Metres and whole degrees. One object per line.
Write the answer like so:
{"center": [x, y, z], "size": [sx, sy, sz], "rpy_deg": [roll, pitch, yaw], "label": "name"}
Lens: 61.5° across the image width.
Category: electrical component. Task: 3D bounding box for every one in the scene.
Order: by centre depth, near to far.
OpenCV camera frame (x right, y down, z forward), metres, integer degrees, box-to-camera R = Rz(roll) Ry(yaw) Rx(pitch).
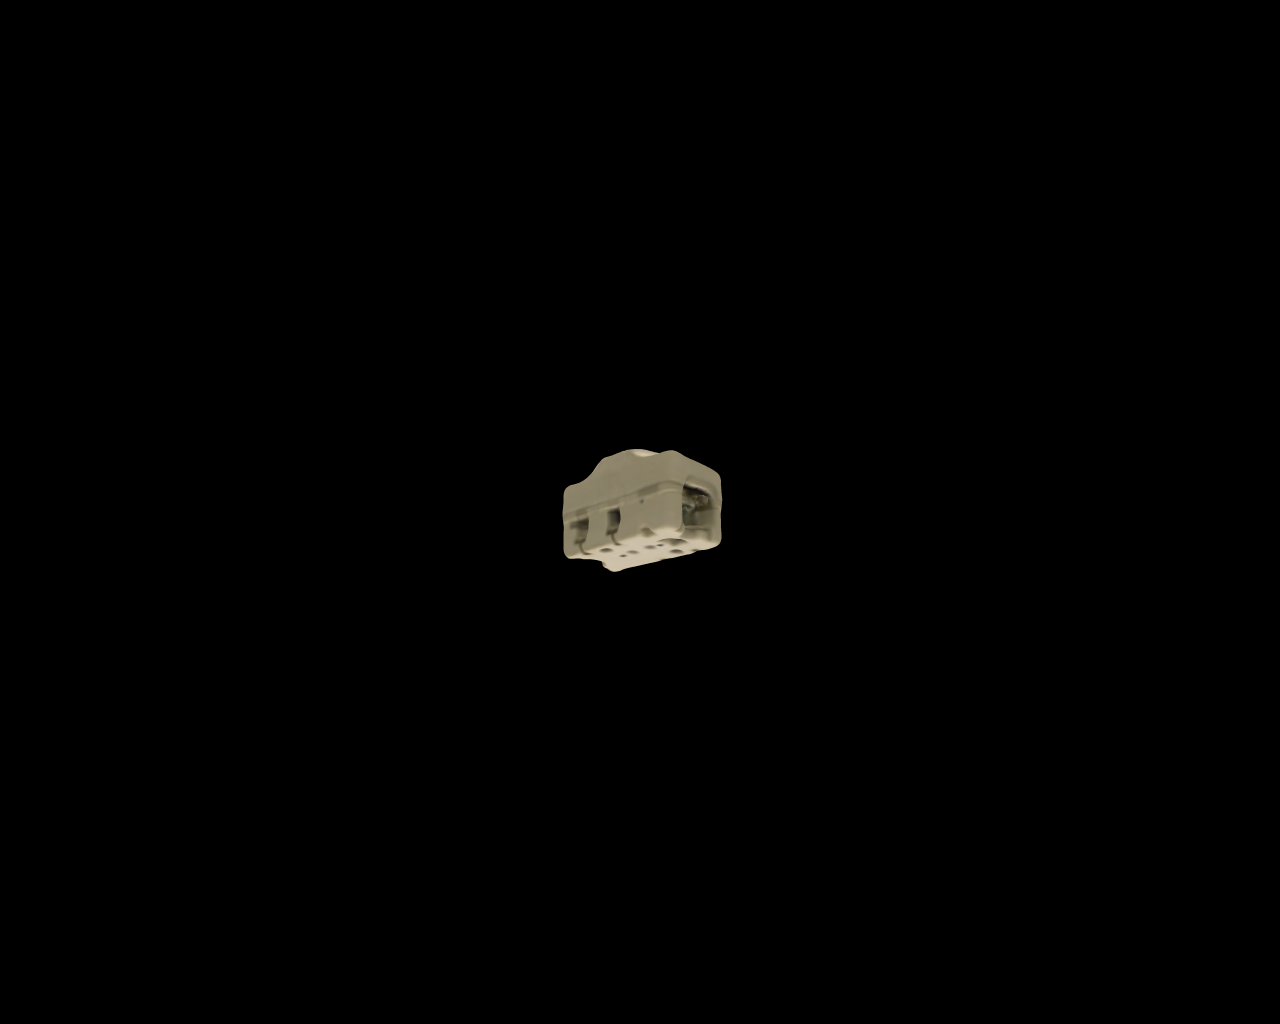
{"center": [0.001, -0.003, 0.650], "size": [0.089, 0.056, 0.050], "rpy_deg": [-17, -27, 38], "label": "electrical component"}
